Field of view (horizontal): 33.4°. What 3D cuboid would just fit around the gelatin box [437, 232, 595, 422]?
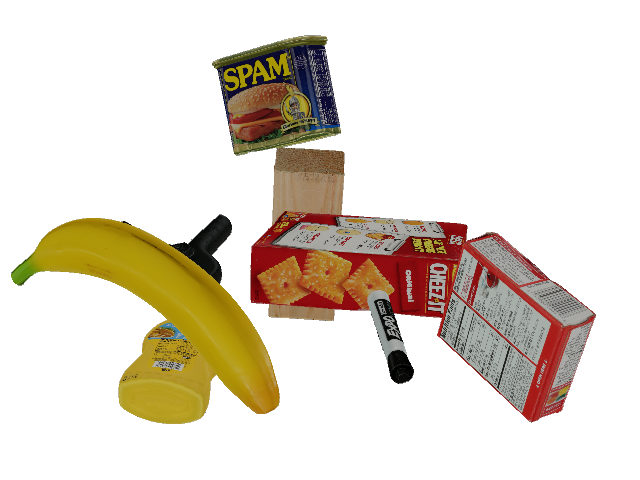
[{"bbox_3d":[0.112,0.049,0.625,0.030,0.073,0.089,-15,41,-31],"label":"gelatin box"}]

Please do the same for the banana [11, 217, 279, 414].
[{"bbox_3d":[-0.102,0.034,0.662,0.198,0.070,0.037,26,28,17],"label":"banana"}]

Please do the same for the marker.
[{"bbox_3d":[0.056,0.078,0.871,0.020,0.020,0.121,0,27,-7],"label":"marker"}]

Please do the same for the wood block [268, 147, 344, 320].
[{"bbox_3d":[-0.019,-0.009,1.398,0.090,0.206,0.091,3,25,-1],"label":"wood block"}]

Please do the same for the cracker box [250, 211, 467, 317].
[{"bbox_3d":[0.046,0.024,1.144,0.214,0.072,0.164,5,15,9],"label":"cracker box"}]

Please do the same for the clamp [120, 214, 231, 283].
[{"bbox_3d":[-0.130,0.018,1.046,0.120,0.039,0.172,-14,33,-15],"label":"clamp"}]

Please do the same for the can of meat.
[{"bbox_3d":[-0.037,-0.124,0.922,0.102,0.084,0.057,-10,3,32],"label":"can of meat"}]

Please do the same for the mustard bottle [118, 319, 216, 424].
[{"bbox_3d":[-0.159,0.134,1.221,0.096,0.058,0.191,6,25,5],"label":"mustard bottle"}]
